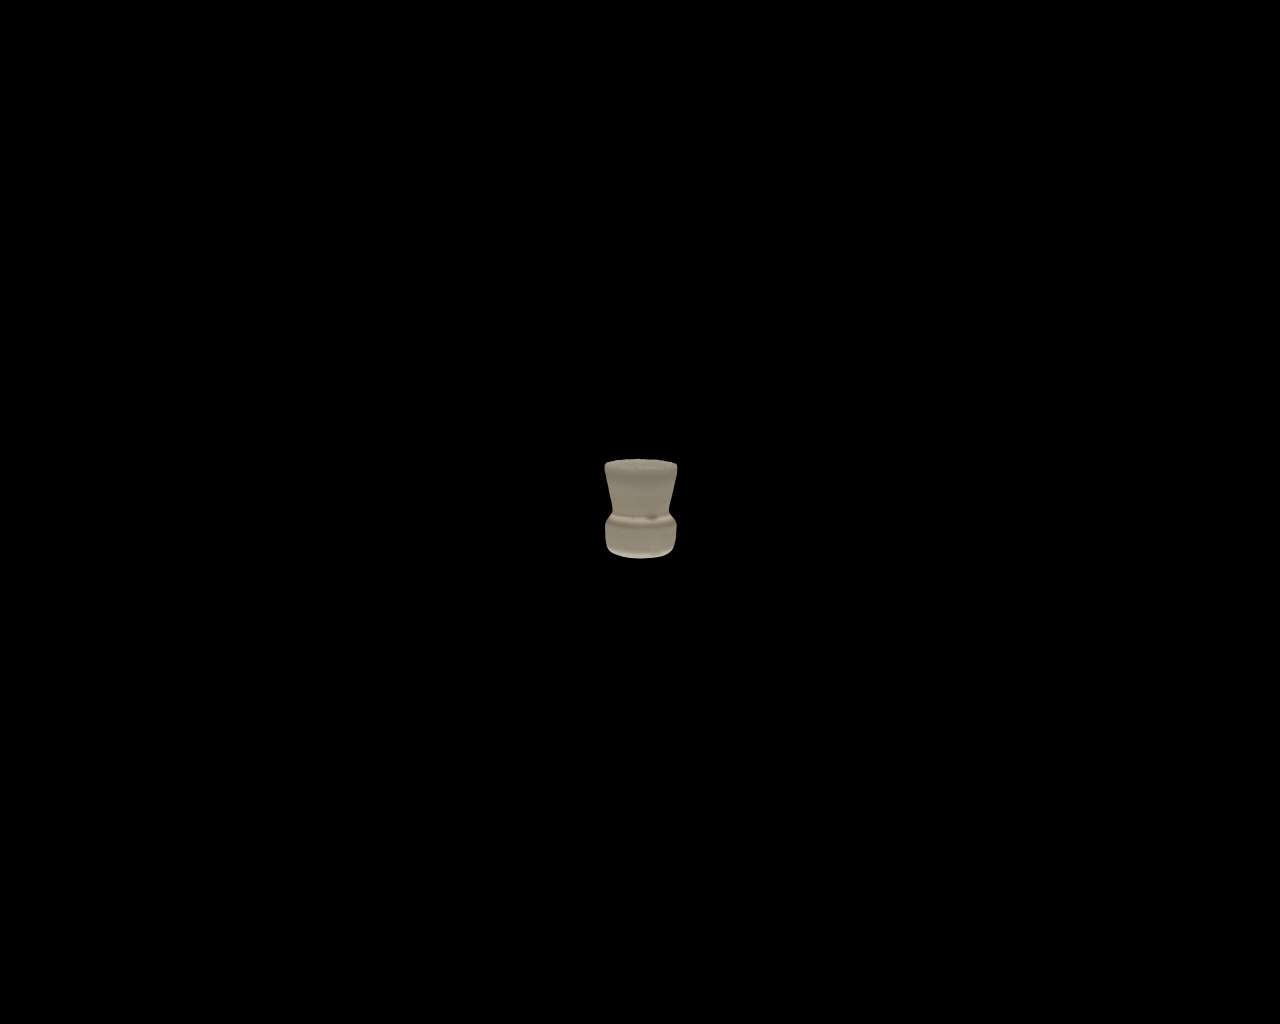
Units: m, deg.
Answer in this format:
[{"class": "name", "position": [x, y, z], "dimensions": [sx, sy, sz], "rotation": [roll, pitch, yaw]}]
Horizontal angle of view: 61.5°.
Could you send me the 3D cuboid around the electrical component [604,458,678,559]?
[{"class": "electrical component", "position": [0.001, -0.003, 0.650], "dimensions": [0.045, 0.055, 0.045], "rotation": [0, 10, 0]}]
